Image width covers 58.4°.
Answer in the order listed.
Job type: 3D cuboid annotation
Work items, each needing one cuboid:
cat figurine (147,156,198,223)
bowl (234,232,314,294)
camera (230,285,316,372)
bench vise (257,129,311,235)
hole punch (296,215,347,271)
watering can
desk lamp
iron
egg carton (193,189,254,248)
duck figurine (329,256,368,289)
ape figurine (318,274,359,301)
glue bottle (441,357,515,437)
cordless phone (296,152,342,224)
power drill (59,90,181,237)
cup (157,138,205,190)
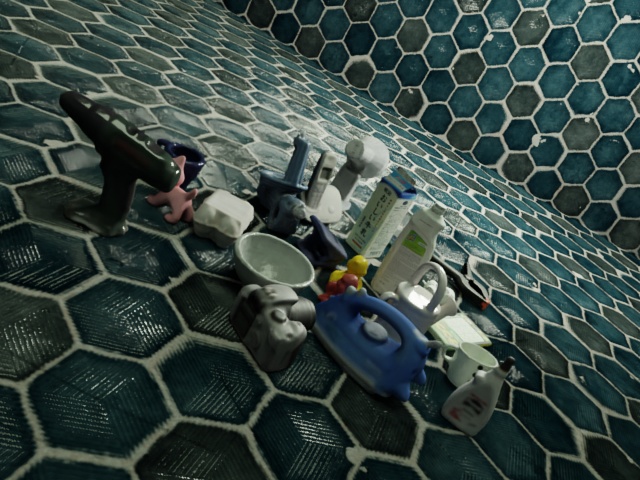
[{"bbox_3d":[-0.298,-0.114,1.169,0.127,0.117,0.067,40,27,20],"label":"cat figurine"},{"bbox_3d":[-0.099,0.062,1.106,0.168,0.074,0.167,24,26,-12],"label":"bowl"},{"bbox_3d":[-0.061,0.135,0.981,0.137,0.100,0.142,3,36,-44],"label":"camera"},{"bbox_3d":[-0.058,-0.134,1.341,0.122,0.219,0.206,-1,39,-47],"label":"bench vise"},{"bbox_3d":[0.012,0.005,1.311,0.101,0.091,0.108,12,30,-33],"label":"hole punch"},{"bbox_3d":[0.198,0.129,1.157,0.173,0.194,0.100,1,37,-46],"label":"watering can"},{"bbox_3d":[0.089,-0.192,1.613,0.117,0.213,0.204,37,26,15],"label":"desk lamp"},{"bbox_3d":[0.094,0.165,1.043,0.257,0.141,0.119,39,27,19],"label":"iron"},{"bbox_3d":[-0.202,-0.048,1.205,0.107,0.069,0.150,28,25,-4],"label":"egg carton"},{"bbox_3d":[0.070,0.074,1.251,0.077,0.086,0.105,38,26,17],"label":"duck figurine"},{"bbox_3d":[0.046,0.106,1.160,0.076,0.092,0.078,27,25,-6],"label":"ape figurine"},{"bbox_3d":[0.292,0.270,1.022,0.078,0.173,0.037,33,25,8],"label":"glue bottle"},{"bbox_3d":[0.017,-0.134,1.462,0.148,0.185,0.094,-1,39,-47],"label":"cordless phone"},{"bbox_3d":[-0.368,-0.120,0.999,0.230,0.208,0.075,26,25,-7],"label":"power drill"},{"bbox_3d":[-0.320,-0.159,1.256,0.117,0.095,0.092,33,25,7],"label":"cup"}]
